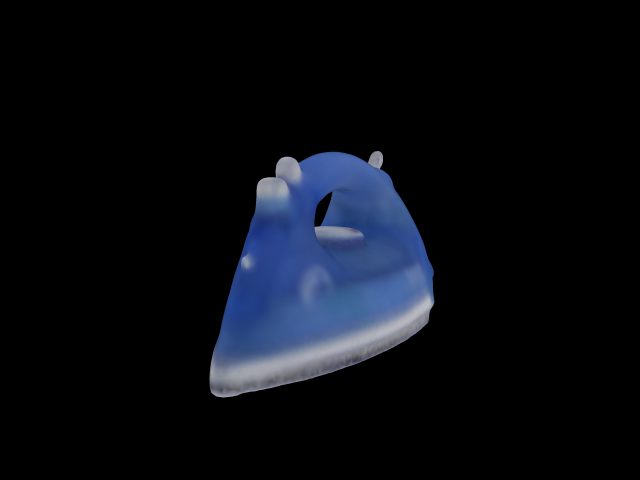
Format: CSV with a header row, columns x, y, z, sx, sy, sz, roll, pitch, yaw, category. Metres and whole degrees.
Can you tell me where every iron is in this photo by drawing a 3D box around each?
x,y,z,sx,sy,sz,roll,pitch,yaw,category
0.004,0.001,0.400,0.118,0.141,0.259,2,5,24,iron
